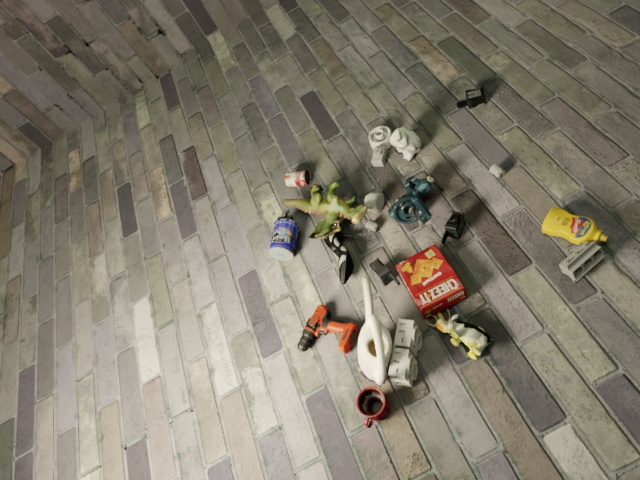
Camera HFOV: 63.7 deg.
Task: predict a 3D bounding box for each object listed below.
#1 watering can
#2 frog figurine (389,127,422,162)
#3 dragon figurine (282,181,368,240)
[{"bbox_3d":[0.170,0.309,1.662,0.104,0.219,0.356,-3,50,-4],"label":"watering can"},{"bbox_3d":[0.348,-0.413,2.112,0.122,0.156,0.141,-19,52,11],"label":"frog figurine"},{"bbox_3d":[0.006,-0.103,2.056,0.408,0.120,0.249,-9,43,25],"label":"dragon figurine"}]
